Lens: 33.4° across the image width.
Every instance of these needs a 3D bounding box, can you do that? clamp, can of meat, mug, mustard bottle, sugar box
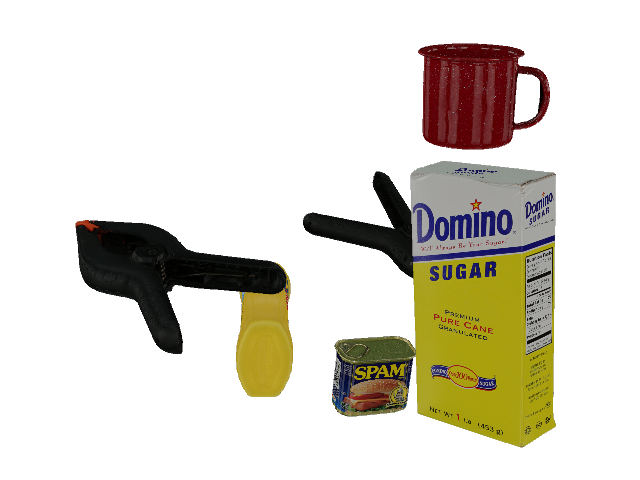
[{"bbox_3d":[0.093,0.000,1.256,0.210,0.036,0.164,38,42,26],"label":"clamp"},{"bbox_3d":[0.066,0.174,1.368,0.102,0.084,0.057,-2,24,-17],"label":"can of meat"},{"bbox_3d":[0.144,-0.128,0.948,0.117,0.081,0.093,4,19,12],"label":"mug"},{"bbox_3d":[-0.060,0.078,1.149,0.058,0.096,0.191,0,28,-3],"label":"mustard bottle"},{"bbox_3d":[-0.112,0.021,0.794,0.120,0.039,0.172,-17,37,-40],"label":"clamp"},{"bbox_3d":[0.107,0.040,0.710,0.094,0.176,0.048,10,22,44],"label":"sugar box"}]
